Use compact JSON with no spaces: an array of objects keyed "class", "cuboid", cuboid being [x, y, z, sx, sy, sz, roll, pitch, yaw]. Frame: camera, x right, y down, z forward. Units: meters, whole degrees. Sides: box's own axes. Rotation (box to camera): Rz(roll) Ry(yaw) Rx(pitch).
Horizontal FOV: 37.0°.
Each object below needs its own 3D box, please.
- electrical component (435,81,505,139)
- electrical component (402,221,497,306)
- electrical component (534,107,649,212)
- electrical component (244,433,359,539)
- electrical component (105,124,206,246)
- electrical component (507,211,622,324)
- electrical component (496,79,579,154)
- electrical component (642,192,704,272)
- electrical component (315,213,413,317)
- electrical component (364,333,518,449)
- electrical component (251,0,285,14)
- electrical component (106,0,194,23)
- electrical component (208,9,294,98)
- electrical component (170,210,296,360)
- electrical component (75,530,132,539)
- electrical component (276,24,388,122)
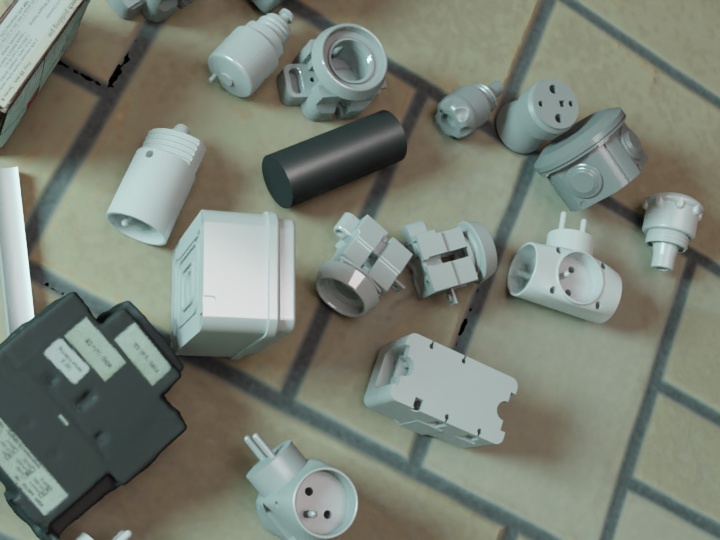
[{"class":"electrical component","cuboid":[0.089,-0.129,0.839,0.061,0.035,0.035,-37,93,-28]},{"class":"electrical component","cuboid":[0.067,-0.009,0.795,0.055,0.048,0.066,-16,84,-18]},{"class":"electrical component","cuboid":[0.182,-0.087,0.844,0.080,0.080,0.051,-41,100,-26]},{"class":"electrical component","cuboid":[-0.046,0.137,0.692,0.043,0.077,0.079,-40,95,-26]},{"class":"electrical component","cuboid":[-0.134,-0.062,0.722,0.043,0.043,0.081,27,68,-15]},{"class":"electrical component","cuboid":[0.161,-0.006,0.834,0.077,0.044,0.079,18,71,-18]},{"class":"electrical component","cuboid":[0.140,-0.121,0.847,0.045,0.055,0.045,6,75,-22]},{"class":"electrical component","cuboid":[0.252,-0.030,0.880,0.048,0.048,0.062,17,78,-18]},{"class":"electrical component","cuboid":[0.000,0.000,0.764,0.066,0.048,0.055,41,58,-9]},{"class":"electrical component","cuboid":[0.055,0.087,0.759,0.089,0.056,0.050,25,69,-16]},{"class":"electrical component","cuboid":[-0.041,-0.291,0.809,0.105,0.060,0.186,45,65,-7]},{"class":"electrical component","cuboid":[-0.138,-0.214,0.751,0.078,0.057,0.058,-41,95,-26]},{"class":"electrical component","cuboid":[-0.075,-0.159,0.773,0.040,0.040,0.078,42,65,-9]},{"class":"electrical component","cuboid":[-0.083,0.012,0.688,0.057,0.113,0.078,4,76,-19]},{"class":"electrical component","cuboid":[-0.166,0.182,0.636,0.077,0.066,0.047,-43,96,-26]},{"class":"electrical component","cuboid":[-0.014,-0.144,0.786,0.078,0.057,0.058,-8,80,-25]}]
